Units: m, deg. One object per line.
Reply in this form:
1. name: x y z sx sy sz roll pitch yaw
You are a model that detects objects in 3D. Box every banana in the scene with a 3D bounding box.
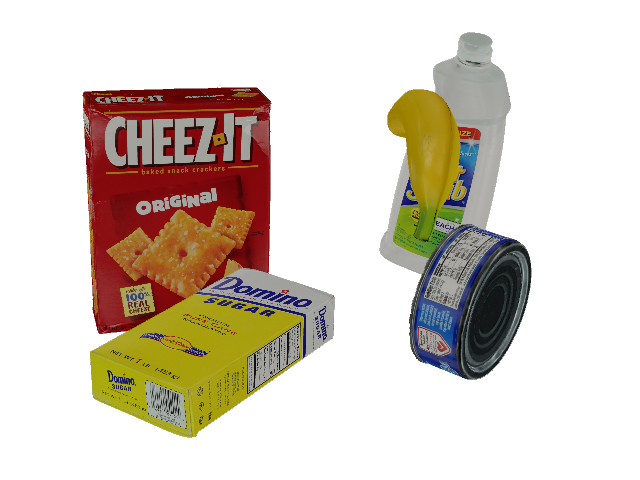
1. banana: 0.072 -0.075 0.784 0.037 0.070 0.198 25 26 -13

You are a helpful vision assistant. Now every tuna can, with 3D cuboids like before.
1. tuna can: 0.088 0.036 0.614 0.034 0.086 0.086 20 11 32

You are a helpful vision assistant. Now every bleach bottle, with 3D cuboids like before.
1. bleach bottle: 0.122 -0.082 1.026 0.103 0.251 0.068 22 40 21

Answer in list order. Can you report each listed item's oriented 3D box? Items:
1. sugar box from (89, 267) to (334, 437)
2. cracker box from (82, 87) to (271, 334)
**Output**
1. sugar box: -0.074 0.076 0.788 0.093 0.048 0.175 16 30 30
2. cracker box: -0.130 -0.028 0.982 0.164 0.214 0.072 -4 20 -16
